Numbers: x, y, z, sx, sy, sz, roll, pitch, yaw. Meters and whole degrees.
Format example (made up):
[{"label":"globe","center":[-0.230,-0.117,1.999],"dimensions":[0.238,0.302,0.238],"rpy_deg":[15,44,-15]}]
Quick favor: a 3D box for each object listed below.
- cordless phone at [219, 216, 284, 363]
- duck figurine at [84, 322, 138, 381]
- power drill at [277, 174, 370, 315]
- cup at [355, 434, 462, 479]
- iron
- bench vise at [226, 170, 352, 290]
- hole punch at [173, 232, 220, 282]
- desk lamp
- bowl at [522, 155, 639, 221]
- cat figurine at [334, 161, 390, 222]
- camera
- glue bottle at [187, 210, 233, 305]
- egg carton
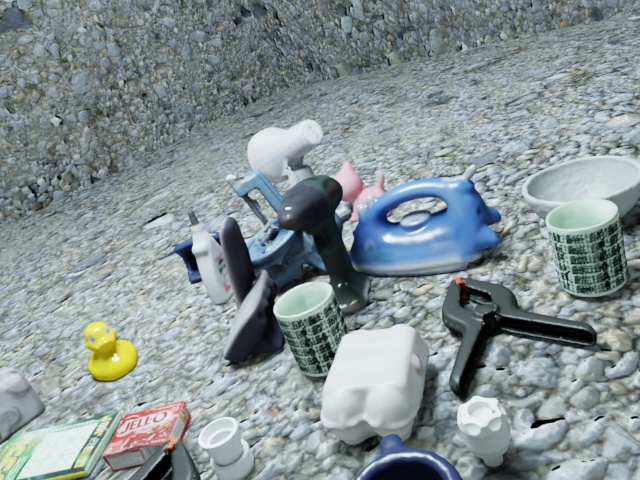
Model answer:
[{"label":"cordless phone","center":[-0.119,0.069,0.831],"dimensions":[0.094,0.185,0.147],"rpy_deg":[-18,22,6]},{"label":"duck figurine","center":[-0.348,0.170,0.924],"dimensions":[0.078,0.086,0.104],"rpy_deg":[-32,25,-27]},{"label":"power drill","center":[0.008,0.003,0.846],"dimensions":[0.075,0.209,0.229],"rpy_deg":[-14,23,15]},{"label":"cup","center":[0.072,0.218,0.442],"dimensions":[0.091,0.095,0.117],"rpy_deg":[-19,22,4]},{"label":"iron","center":[0.143,-0.029,0.895],"dimensions":[0.257,0.142,0.119],"rpy_deg":[-10,24,23]},{"label":"bench vise","center":[-0.060,-0.034,0.974],"dimensions":[0.208,0.220,0.121],"rpy_deg":[-30,24,-23]},{"label":"hole punch","center":[-0.235,0.020,1.169],"dimensions":[0.108,0.091,0.101],"rpy_deg":[-19,22,3]},{"label":"desk lamp","center":[-0.038,-0.150,1.234],"dimensions":[0.202,0.214,0.118],"rpy_deg":[2,31,42]},{"label":"bowl","center":[0.391,-0.060,0.845],"dimensions":[0.167,0.075,0.167],"rpy_deg":[-17,22,7]},{"label":"cat figurine","center":[0.078,-0.102,1.152],"dimensions":[0.127,0.118,0.067],"rpy_deg":[-7,25,29]},{"label":"camera","center":[-0.522,0.249,0.867],"dimensions":[0.136,0.101,0.143],"rpy_deg":[5,33,46]},{"label":"glue bottle","center":[-0.198,0.025,1.017],"dimensions":[0.037,0.173,0.078],"rpy_deg":[-14,23,16]},{"label":"egg carton","center":[0.064,0.155,0.630],"dimensions":[0.107,0.069,0.150],"rpy_deg":[-11,24,21]}]
